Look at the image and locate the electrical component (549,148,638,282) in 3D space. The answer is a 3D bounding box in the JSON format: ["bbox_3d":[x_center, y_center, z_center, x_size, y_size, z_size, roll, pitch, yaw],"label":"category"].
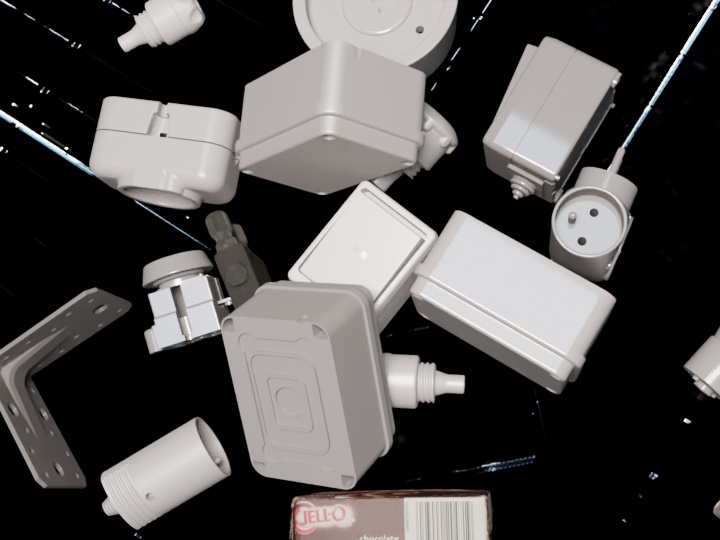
[{"bbox_3d":[0.147,-0.037,0.663,0.044,0.077,0.079,23,83,12],"label":"electrical component"}]

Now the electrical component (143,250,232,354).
[{"bbox_3d":[-0.116,0.019,0.712,0.066,0.048,0.055,-18,84,6],"label":"electrical component"}]

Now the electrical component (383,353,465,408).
[{"bbox_3d":[0.036,0.071,0.682,0.061,0.035,0.035,2,79,7],"label":"electrical component"}]

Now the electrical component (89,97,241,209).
[{"bbox_3d":[-0.130,-0.077,0.729,0.095,0.053,0.059,8,80,11],"label":"electrical component"}]

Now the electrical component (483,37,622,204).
[{"bbox_3d":[0.115,-0.091,0.687,0.061,0.061,0.096,30,85,14],"label":"electrical component"}]

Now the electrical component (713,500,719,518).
[{"bbox_3d":[0.263,0.119,0.613,0.057,0.078,0.113,41,88,11],"label":"electrical component"}]

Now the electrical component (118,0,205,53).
[{"bbox_3d":[-0.142,-0.174,0.760,0.061,0.035,0.035,-28,76,6],"label":"electrical component"}]

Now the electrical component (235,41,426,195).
[{"bbox_3d":[-0.020,-0.092,0.677,0.113,0.078,0.057,-13,68,53],"label":"electrical component"}]

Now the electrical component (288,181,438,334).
[{"bbox_3d":[0.000,0.000,0.688,0.062,0.061,0.096,38,87,14],"label":"electrical component"}]

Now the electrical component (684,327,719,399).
[{"bbox_3d":[0.229,0.048,0.652,0.044,0.044,0.065,42,93,14],"label":"electrical component"}]

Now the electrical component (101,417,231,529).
[{"bbox_3d":[-0.129,0.134,0.692,0.081,0.043,0.043,-31,76,2],"label":"electrical component"}]

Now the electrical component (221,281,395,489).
[{"bbox_3d":[-0.029,0.067,0.649,0.078,0.057,0.113,3,114,29],"label":"electrical component"}]

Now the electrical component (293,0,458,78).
[{"bbox_3d":[0.014,-0.171,0.720,0.108,0.060,0.108,-2,79,9],"label":"electrical component"}]

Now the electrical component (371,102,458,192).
[{"bbox_3d":[0.030,-0.080,0.709,0.048,0.048,0.062,43,95,14],"label":"electrical component"}]

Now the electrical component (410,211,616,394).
[{"bbox_3d":[0.092,0.022,0.660,0.113,0.078,0.057,30,82,14],"label":"electrical component"}]
